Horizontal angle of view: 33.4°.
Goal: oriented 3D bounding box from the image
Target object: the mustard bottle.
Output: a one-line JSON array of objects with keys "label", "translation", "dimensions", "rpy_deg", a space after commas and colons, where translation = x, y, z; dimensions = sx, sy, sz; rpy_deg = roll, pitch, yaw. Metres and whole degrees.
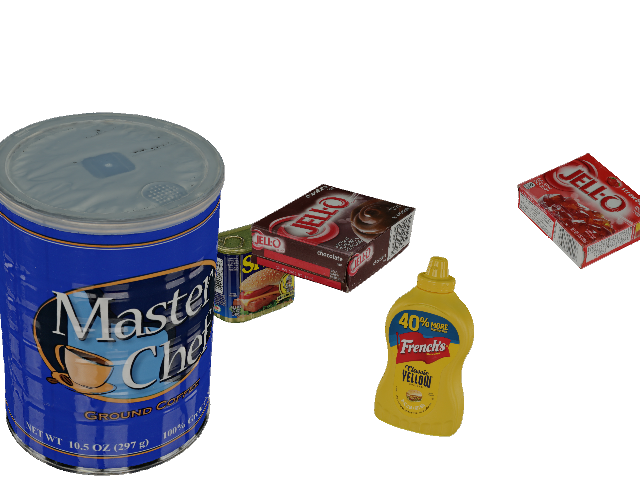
[{"label": "mustard bottle", "translation": [0.117, 0.112, 1.162], "dimensions": [0.096, 0.192, 0.058], "rpy_deg": [12, 14, 23]}]

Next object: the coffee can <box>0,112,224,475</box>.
[{"label": "coffee can", "translation": [-0.100, 0.024, 0.506], "dimensions": [0.102, 0.140, 0.103], "rpy_deg": [5, 31, -3]}]

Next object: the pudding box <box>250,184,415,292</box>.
[{"label": "pudding box", "translation": [0.011, -0.004, 0.849], "dimensions": [0.090, 0.039, 0.113], "rpy_deg": [17, 26, 26]}]

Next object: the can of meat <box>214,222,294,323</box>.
[{"label": "can of meat", "translation": [-0.073, 0.033, 1.141], "dimensions": [0.101, 0.084, 0.058], "rpy_deg": [-17, 26, -42]}]

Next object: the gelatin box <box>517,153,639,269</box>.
[{"label": "gelatin box", "translation": [0.214, -0.026, 0.865], "dimensions": [0.073, 0.030, 0.089], "rpy_deg": [-24, 47, -16]}]
